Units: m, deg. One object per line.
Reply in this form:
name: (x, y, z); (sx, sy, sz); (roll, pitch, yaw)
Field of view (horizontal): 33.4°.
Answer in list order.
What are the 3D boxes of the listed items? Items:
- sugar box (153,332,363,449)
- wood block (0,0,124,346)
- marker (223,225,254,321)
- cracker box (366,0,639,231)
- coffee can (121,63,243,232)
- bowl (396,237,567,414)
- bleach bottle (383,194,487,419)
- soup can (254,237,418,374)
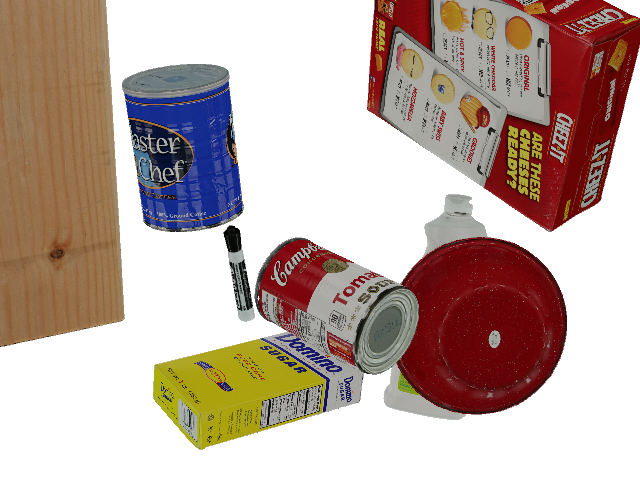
sugar box: (-0.057, 0.133, 0.997); (0.175, 0.048, 0.093); (-14, 32, -31)
wood block: (-0.173, -0.054, 0.610); (0.090, 0.206, 0.090); (-11, 26, -27)
marker: (-0.092, 0.037, 1.210); (0.020, 0.121, 0.020); (-6, 30, 3)
cracker box: (0.133, -0.133, 0.831); (0.072, 0.164, 0.214); (-28, 48, -30)
coffee can: (-0.133, -0.092, 1.044); (0.103, 0.140, 0.103); (-4, 23, 2)
bowl: (0.143, 0.080, 0.928); (0.162, 0.162, 0.055); (0, 6, -4)
bleach bottle: (0.135, 0.072, 1.211); (0.103, 0.251, 0.068); (9, 13, 17)
soup can: (0.011, 0.047, 0.767); (0.102, 0.068, 0.068); (25, 16, 38)
